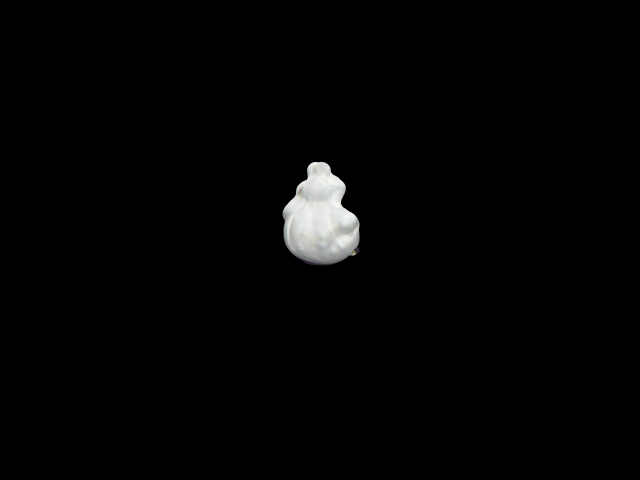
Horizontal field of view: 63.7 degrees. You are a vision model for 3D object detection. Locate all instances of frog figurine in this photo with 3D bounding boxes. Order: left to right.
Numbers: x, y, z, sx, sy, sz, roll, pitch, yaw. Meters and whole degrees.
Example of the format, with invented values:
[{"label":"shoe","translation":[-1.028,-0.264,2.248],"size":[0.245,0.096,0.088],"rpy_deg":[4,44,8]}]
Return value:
[{"label":"frog figurine","translation":[0.003,-0.043,0.850],"size":[0.138,0.156,0.124],"rpy_deg":[25,40,34]}]
